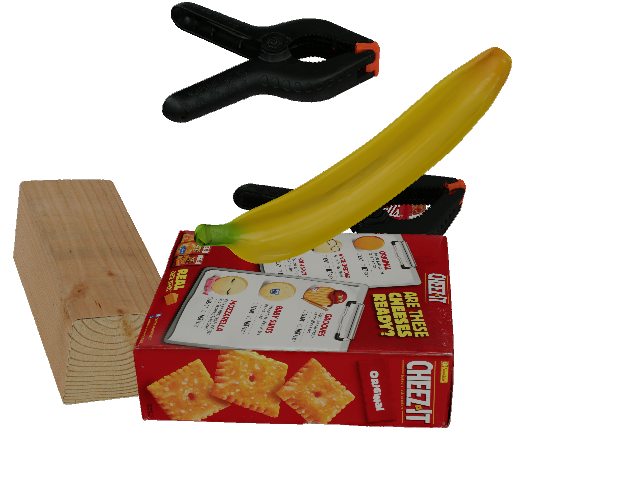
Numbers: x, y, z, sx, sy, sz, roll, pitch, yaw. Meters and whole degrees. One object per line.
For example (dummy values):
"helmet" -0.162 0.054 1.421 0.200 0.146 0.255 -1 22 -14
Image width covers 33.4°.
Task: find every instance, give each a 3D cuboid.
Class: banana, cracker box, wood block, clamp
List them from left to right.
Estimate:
"wood block" -0.204 0.038 0.943 0.090 0.091 0.206 -3 36 -28
"clamp" -0.042 -0.148 0.833 0.171 0.120 0.039 -6 -30 -8
"cracker box" -0.013 0.061 0.781 0.214 0.072 0.164 1 30 4
"banana" 0.025 -0.038 0.602 0.198 0.037 0.069 -33 -12 -1
"clamp" 0.044 -0.008 0.960 0.209 0.165 0.036 -12 -40 -17

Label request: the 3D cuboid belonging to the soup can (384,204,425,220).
"soup can" 0.087 -0.017 1.231 0.068 0.102 0.068 0 24 0
